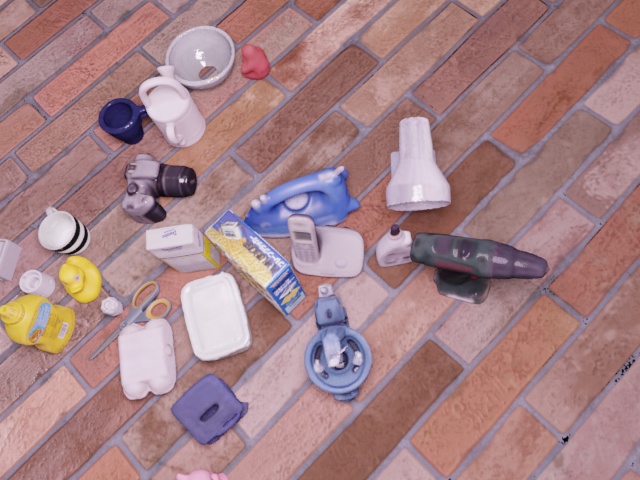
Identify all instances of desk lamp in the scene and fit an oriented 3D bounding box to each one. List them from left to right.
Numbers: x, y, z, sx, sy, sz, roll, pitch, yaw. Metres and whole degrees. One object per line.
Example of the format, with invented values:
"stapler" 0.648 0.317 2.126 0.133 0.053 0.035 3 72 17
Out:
"desk lamp" 0.185 -0.130 1.118 0.118 0.214 0.203 -3 69 6

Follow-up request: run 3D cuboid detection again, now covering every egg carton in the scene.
"egg carton" -0.337 0.232 1.123 0.107 0.069 0.150 -14 69 1

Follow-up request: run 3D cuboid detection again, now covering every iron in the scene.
"iron" -0.055 -0.081 1.167 0.258 0.141 0.118 -19 69 -1

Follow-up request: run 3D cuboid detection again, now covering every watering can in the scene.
"watering can" -0.329 -0.299 1.250 0.101 0.194 0.172 -30 69 -5

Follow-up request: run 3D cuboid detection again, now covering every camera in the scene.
"camera" -0.345 -0.117 1.235 0.136 0.101 0.143 2 70 8

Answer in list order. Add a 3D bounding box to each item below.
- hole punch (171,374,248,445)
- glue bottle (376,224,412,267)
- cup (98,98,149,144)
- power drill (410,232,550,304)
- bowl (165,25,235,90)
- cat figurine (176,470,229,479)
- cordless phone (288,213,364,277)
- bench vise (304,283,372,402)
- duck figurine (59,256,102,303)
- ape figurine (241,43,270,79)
"hole punch" -0.203 0.315 1.065 0.109 0.091 0.101 -42 71 -9
"glue bottle" 0.145 0.006 1.095 0.078 0.173 0.037 -9 69 4
"cup" -0.428 -0.265 1.303 0.117 0.095 0.091 -18 69 0
"power drill" 0.278 0.051 1.044 0.229 0.208 0.076 13 72 11
"bowl" -0.274 -0.416 1.351 0.167 0.075 0.167 -2 70 6
"cat figurine" -0.194 0.454 0.999 0.067 0.118 0.127 -33 70 -6
"cordless phone" 0.010 0.004 1.105 0.147 0.185 0.094 2 70 7
"bench vise" 0.013 0.178 1.021 0.121 0.220 0.207 -28 69 -4
"duck figurine" -0.509 0.075 1.192 0.077 0.086 0.104 -26 69 -3
"ape figurine" -0.157 -0.421 1.330 0.076 0.092 0.078 41 79 18
